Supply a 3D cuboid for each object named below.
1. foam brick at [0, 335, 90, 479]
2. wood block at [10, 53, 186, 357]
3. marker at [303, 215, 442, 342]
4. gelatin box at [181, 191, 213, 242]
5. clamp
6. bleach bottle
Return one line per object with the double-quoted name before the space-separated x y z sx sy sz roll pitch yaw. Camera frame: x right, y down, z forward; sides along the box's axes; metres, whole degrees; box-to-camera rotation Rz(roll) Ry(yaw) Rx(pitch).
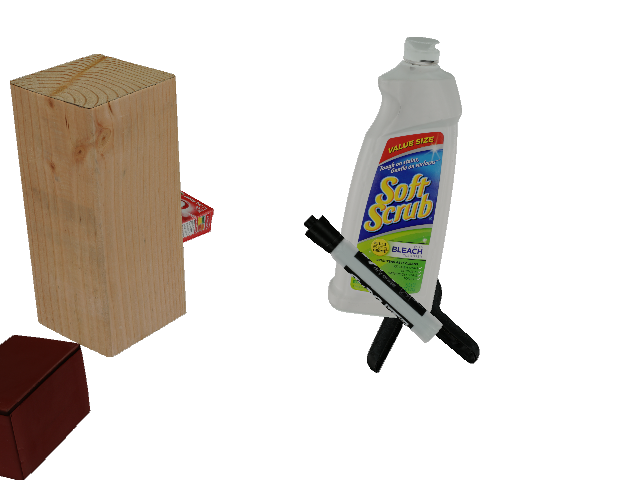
"foam brick" -0.188 0.102 0.666 0.053 0.051 0.078 7 28 21
"wood block" -0.169 -0.028 0.830 0.090 0.206 0.090 20 33 32
"marker" 0.036 0.026 0.755 0.121 0.020 0.020 42 1 1
"gelatin box" -0.162 -0.028 1.050 0.089 0.030 0.073 30 35 31
"clamp" 0.110 0.077 1.180 0.120 0.171 0.039 5 -43 -5
"bleach bottle" 0.069 -0.057 0.963 0.102 0.251 0.068 6 20 1
